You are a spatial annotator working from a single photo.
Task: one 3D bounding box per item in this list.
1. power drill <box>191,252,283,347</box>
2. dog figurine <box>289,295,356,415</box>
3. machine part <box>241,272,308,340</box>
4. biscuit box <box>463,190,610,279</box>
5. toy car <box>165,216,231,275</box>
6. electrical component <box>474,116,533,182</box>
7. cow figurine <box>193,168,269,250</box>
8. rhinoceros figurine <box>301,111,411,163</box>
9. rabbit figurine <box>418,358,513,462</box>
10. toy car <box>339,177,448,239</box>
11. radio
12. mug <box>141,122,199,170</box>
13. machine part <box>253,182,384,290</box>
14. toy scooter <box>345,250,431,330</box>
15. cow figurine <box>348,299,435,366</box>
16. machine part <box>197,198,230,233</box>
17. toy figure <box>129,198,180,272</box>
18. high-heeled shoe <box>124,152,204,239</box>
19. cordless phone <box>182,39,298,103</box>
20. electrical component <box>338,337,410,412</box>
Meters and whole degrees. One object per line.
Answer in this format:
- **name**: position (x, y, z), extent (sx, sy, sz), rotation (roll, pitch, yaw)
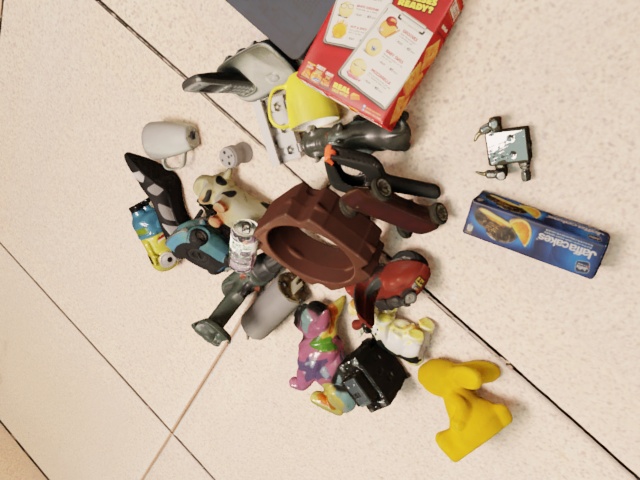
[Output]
- **power drill**: position (-0.168, 0.114, 1.116), extent (0.086, 0.207, 0.232), rotation (38, 147, -18)
- **dog figurine**: position (0.022, 0.225, 1.101), extent (0.192, 0.108, 0.219), rotation (28, 120, 23)
- **machine part**: position (-0.102, 0.145, 1.167), extent (0.079, 0.079, 0.243), rotation (49, 129, 7)
- **biscuit box**: position (0.328, -0.011, 0.822), extent (0.203, 0.059, 0.062), rotation (23, 121, 24)
- **toy car**: position (-0.247, 0.002, 1.183), extent (0.161, 0.103, 0.109), rotation (31, 142, -26)
- **electrical component**: position (0.277, -0.136, 0.813), extent (0.078, 0.045, 0.102), rotation (5, 112, 34)
- **cow figurine**: position (-0.173, -0.076, 1.106), extent (0.195, 0.127, 0.085), rotation (29, 130, 3)
- **rhinoceros figurine**: position (0.062, -0.169, 0.903), extent (0.191, 0.112, 0.073), rotation (-1, 111, 26)
- **rabbit figurine**: position (0.249, 0.284, 0.971), extent (0.173, 0.122, 0.162), rotation (52, 128, 28)
- **toy car**: position (0.120, -0.054, 0.875), extent (0.089, 0.202, 0.053), rotation (-23, 57, 47)
- **radio**: position (-0.065, -0.412, 0.899), extent (0.230, 0.073, 0.131), rotation (44, 118, 13)
- **mug**: position (-0.317, -0.206, 1.161), extent (0.107, 0.081, 0.109), rotation (-3, 102, 25)
- **machine part**: position (-0.002, -0.003, 0.971), extent (0.201, 0.087, 0.201), rotation (36, 151, -17)
- **toy scooter**: position (0.112, 0.096, 0.965), extent (0.184, 0.135, 0.075), rotation (-19, 129, 40)
- **cow figurine**: position (0.129, 0.173, 1.033), extent (0.168, 0.068, 0.098), rotation (24, 129, 26)
- **machine part**: position (-0.207, -0.042, 1.167), extent (0.039, 0.084, 0.139), rotation (-39, 95, 13)
- **toy figure**: position (-0.397, -0.010, 1.296), extent (0.180, 0.082, 0.089), rotation (64, 160, -14)
- **high-heeled shoe**: position (-0.373, -0.080, 1.240), extent (0.249, 0.086, 0.145), rotation (41, 119, -1)
- **cordless phone**: position (-0.141, -0.296, 0.939), extent (0.147, 0.184, 0.088), rotation (-13, 97, 37)
- **electrical component**: position (0.102, 0.262, 1.043), extent (0.115, 0.134, 0.058), rotation (51, 129, 3)
